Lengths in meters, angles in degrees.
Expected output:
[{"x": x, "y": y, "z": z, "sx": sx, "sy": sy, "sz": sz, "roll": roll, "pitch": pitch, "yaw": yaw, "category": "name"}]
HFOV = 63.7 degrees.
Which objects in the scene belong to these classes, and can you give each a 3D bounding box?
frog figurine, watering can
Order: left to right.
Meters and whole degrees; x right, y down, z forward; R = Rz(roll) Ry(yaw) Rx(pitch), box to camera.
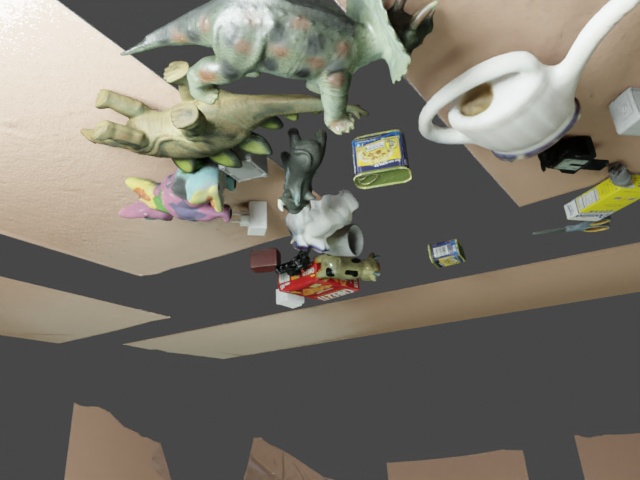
[{"x": 0.004, "y": -0.058, "z": 1.156, "sx": 0.136, "sy": 0.125, "sz": 0.157, "roll": 21, "pitch": 111, "yaw": -30, "category": "frog figurine"}, {"x": 0.317, "y": -0.217, "z": 0.760, "sx": 0.223, "sy": 0.106, "sz": 0.344, "roll": 17, "pitch": 150, "yaw": -42, "category": "watering can"}]
